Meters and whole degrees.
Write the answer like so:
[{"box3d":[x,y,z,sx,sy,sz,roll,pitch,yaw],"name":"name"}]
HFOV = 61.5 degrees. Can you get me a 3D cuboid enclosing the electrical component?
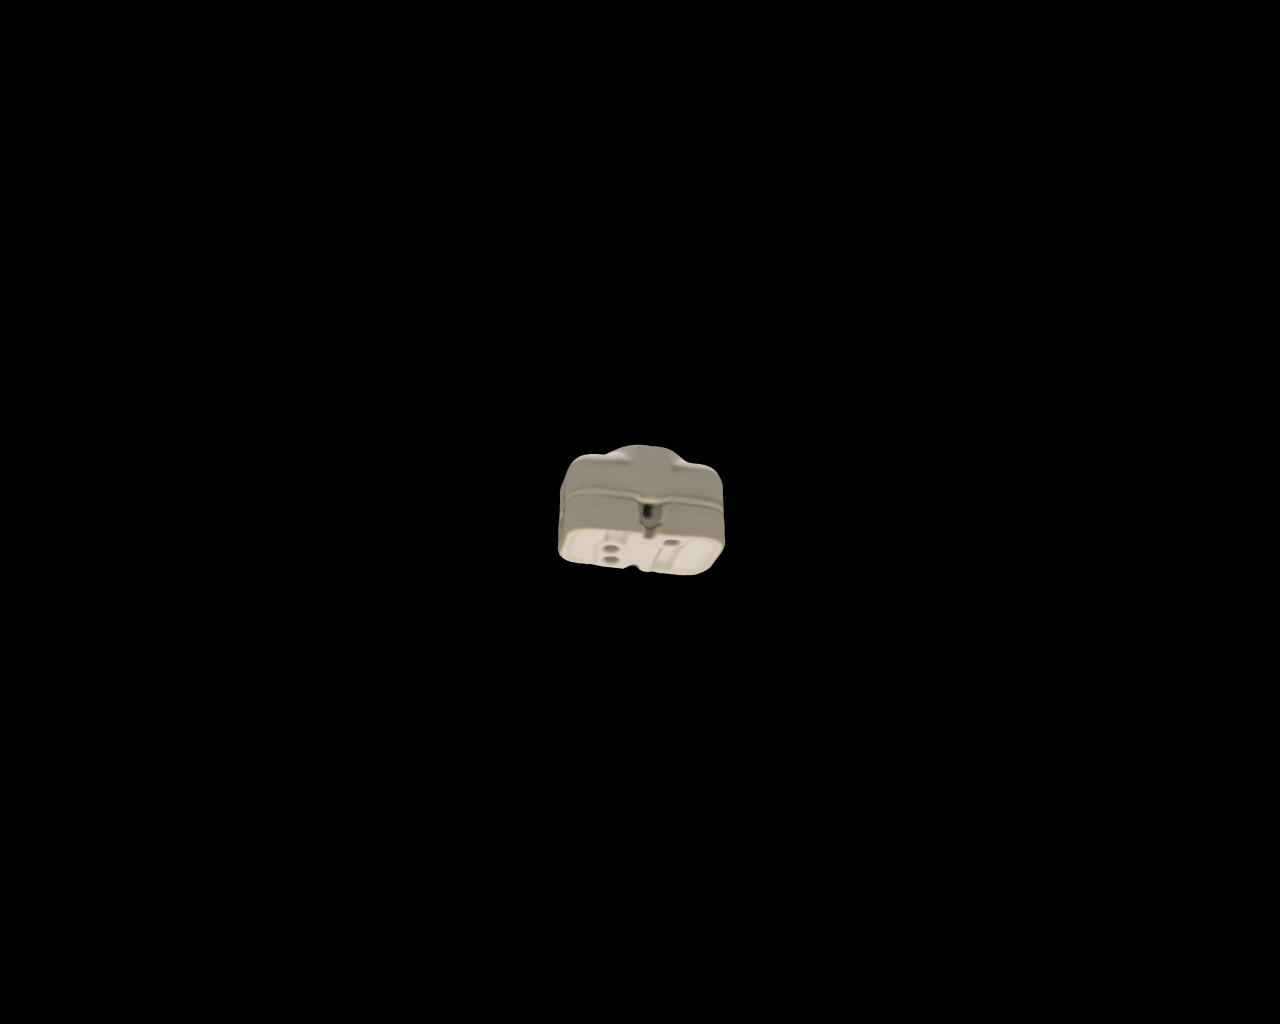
[{"box3d":[0.001,-0.003,0.650,0.095,0.059,0.053,6,-28,-12],"name":"electrical component"}]
